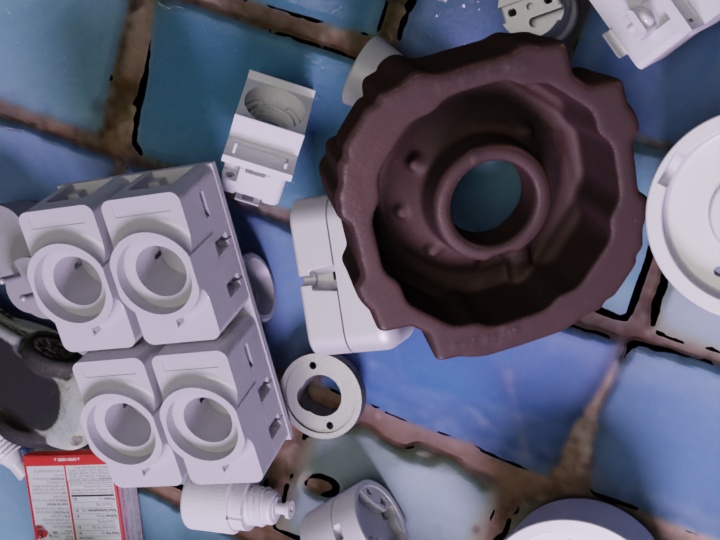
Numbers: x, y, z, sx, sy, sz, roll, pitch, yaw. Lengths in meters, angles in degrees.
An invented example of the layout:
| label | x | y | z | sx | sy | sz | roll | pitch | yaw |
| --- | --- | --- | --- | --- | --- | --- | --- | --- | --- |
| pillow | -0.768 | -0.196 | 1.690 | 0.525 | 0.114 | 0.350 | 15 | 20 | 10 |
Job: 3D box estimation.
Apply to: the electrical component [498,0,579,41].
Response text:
| label | x | y | z | sx | sy | sz | roll | pitch | yaw |
| --- | --- | --- | --- | --- | --- | --- | --- | --- | --- |
| electrical component | 0.098 | -0.144 | 0.594 | 0.040 | 0.046 | 0.040 | 3 | 99 | 19 |

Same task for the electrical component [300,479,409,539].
| label | x | y | z | sx | sy | sz | roll | pitch | yaw |
| --- | --- | --- | --- | --- | --- | --- | --- | --- | --- |
| electrical component | -0.004 | 0.166 | 0.676 | 0.047 | 0.055 | 0.055 | -31 | 87 | 25 |

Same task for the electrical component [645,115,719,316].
| label | x | y | z | sx | sy | sz | roll | pitch | yaw |
| --- | --- | --- | --- | --- | --- | --- | --- | --- | --- |
| electrical component | 0.208 | -0.031 | 0.565 | 0.108 | 0.060 | 0.108 | 3 | 99 | 19 |

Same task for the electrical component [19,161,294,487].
| label | x | y | z | sx | sy | sz | roll | pitch | yaw |
| --- | --- | --- | --- | --- | --- | --- | --- | --- | --- |
| electrical component | -0.120 | 0.039 | 0.644 | 0.105 | 0.060 | 0.186 | -6 | 112 | 19 |

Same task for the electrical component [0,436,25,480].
| label | x | y | z | sx | sy | sz | roll | pitch | yaw |
| --- | --- | --- | --- | --- | --- | --- | --- | --- | --- |
| electrical component | -0.258 | 0.124 | 0.769 | 0.035 | 0.035 | 0.061 | -43 | 85 | 20 |

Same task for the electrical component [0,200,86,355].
| label | x | y | z | sx | sy | sz | roll | pitch | yaw |
| --- | --- | --- | --- | --- | --- | --- | --- | --- | --- |
| electrical component | -0.208 | 0.007 | 0.712 | 0.138 | 0.074 | 0.052 | 36 | 108 | 11 |

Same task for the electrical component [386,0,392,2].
| label | x | y | z | sx | sy | sz | roll | pitch | yaw |
| --- | --- | --- | --- | --- | --- | --- | --- | --- | --- |
| electrical component | 0.006 | -0.183 | 0.625 | 0.046 | 0.040 | 0.040 | 34 | 108 | 5 |

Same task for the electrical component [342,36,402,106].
| label | x | y | z | sx | sy | sz | roll | pitch | yaw |
| --- | --- | --- | --- | --- | --- | --- | --- | --- | --- |
| electrical component | 0.028 | -0.102 | 0.629 | 0.065 | 0.044 | 0.044 | 30 | 107 | 8 |

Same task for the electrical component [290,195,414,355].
| label | x | y | z | sx | sy | sz | roll | pitch | yaw |
| --- | --- | --- | --- | --- | --- | --- | --- | --- | --- |
| electrical component | 0.000 | 0.000 | 0.647 | 0.059 | 0.054 | 0.095 | -7 | 96 | 20 |

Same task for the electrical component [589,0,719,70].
| label | x | y | z | sx | sy | sz | roll | pitch | yaw |
| --- | --- | --- | --- | --- | --- | --- | --- | --- | --- |
| electrical component | 0.141 | -0.172 | 0.564 | 0.063 | 0.079 | 0.121 | -38 | 85 | 43 |

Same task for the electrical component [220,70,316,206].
| label | x | y | z | sx | sy | sz | roll | pitch | yaw |
| --- | --- | --- | --- | --- | --- | --- | --- | --- | --- |
| electrical component | -0.057 | -0.077 | 0.646 | 0.042 | 0.081 | 0.063 | 16 | 134 | -6 |

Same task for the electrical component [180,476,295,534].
| label | x | y | z | sx | sy | sz | roll | pitch | yaw |
| --- | --- | --- | --- | --- | --- | --- | --- | --- | --- |
| electrical component | -0.081 | 0.153 | 0.708 | 0.078 | 0.040 | 0.040 | 2 | 99 | 19 |

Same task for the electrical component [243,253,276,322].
| label | x | y | z | sx | sy | sz | roll | pitch | yaw |
| --- | --- | --- | --- | --- | --- | --- | --- | --- | --- |
| electrical component | -0.088 | 0.016 | 0.686 | 0.055 | 0.045 | 0.045 | -13 | 94 | 21 |

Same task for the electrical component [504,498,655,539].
| label | x | y | z | sx | sy | sz | roll | pitch | yaw |
| --- | --- | --- | --- | --- | --- | --- | --- | --- | --- |
| electrical component | 0.129 | 0.186 | 0.627 | 0.108 | 0.060 | 0.108 | 3 | 100 | 19 |
